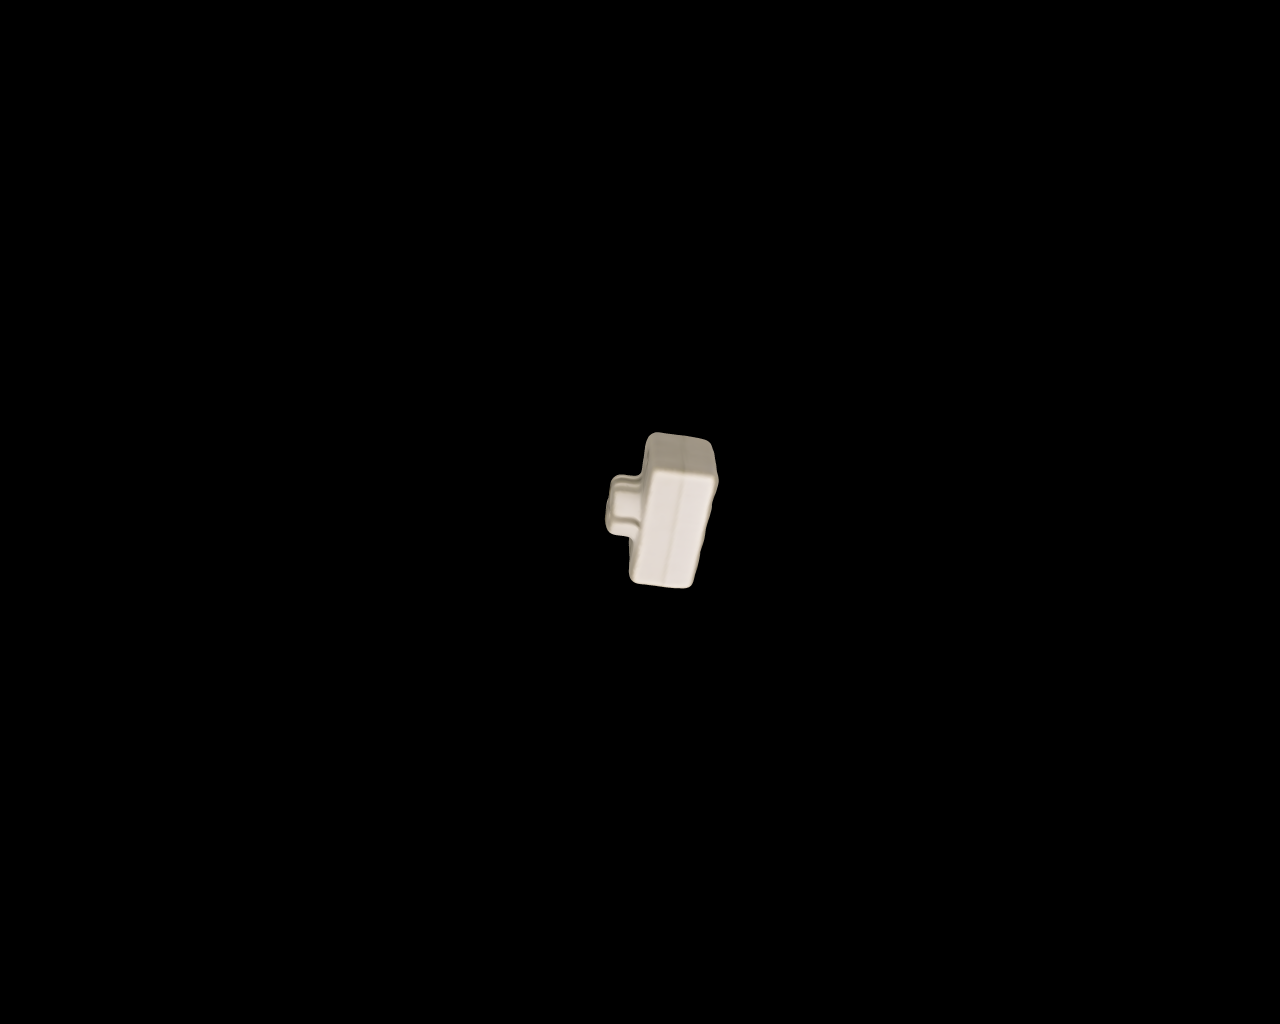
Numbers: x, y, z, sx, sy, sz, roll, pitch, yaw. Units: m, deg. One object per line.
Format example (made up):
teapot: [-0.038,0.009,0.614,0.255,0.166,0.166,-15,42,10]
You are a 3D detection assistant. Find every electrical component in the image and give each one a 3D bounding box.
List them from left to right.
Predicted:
electrical component: [0.001,-0.003,0.650,0.076,0.083,0.047,7,32,-5]
